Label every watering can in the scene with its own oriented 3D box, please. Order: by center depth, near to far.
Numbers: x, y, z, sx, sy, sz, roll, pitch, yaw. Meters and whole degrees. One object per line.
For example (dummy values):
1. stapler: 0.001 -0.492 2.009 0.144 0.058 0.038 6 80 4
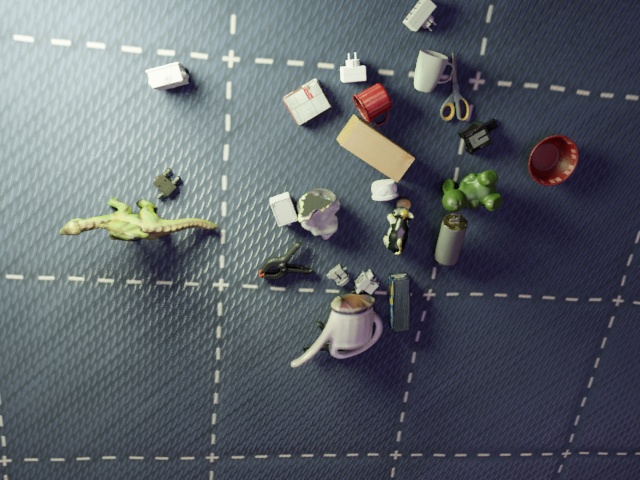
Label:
1. watering can: 0.066 0.293 1.676 0.349 0.105 0.221 -10 112 -29

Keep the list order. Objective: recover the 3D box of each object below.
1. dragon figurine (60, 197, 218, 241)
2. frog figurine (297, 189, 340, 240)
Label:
1. dragon figurine: -0.501 -0.030 1.436 0.410 0.246 0.120 3 108 -6
2. frog figurine: 0.005 -0.079 1.572 0.137 0.124 0.157 -44 147 1
